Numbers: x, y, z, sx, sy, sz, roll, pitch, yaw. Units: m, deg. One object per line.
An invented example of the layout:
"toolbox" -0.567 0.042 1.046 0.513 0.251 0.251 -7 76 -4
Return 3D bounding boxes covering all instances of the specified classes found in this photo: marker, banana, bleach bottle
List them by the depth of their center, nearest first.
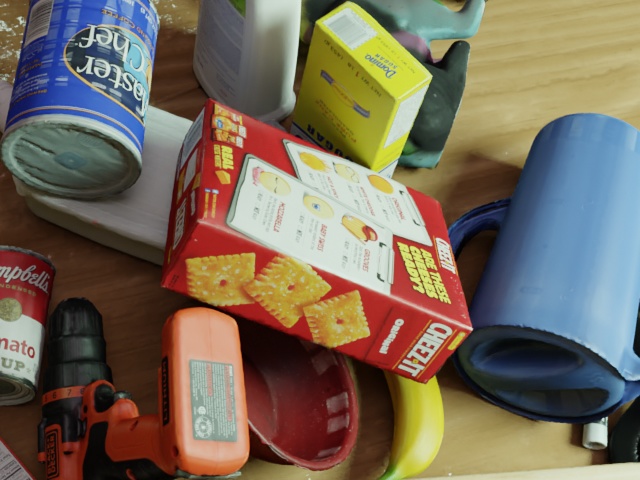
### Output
"banana" 0.057 0.102 0.832 0.069 0.037 0.198 12 49 -31
"bleach bottle" -0.052 -0.198 0.862 0.068 0.251 0.103 -31 71 -24
"marker" 0.227 0.112 0.875 0.020 0.020 0.121 13 60 -3

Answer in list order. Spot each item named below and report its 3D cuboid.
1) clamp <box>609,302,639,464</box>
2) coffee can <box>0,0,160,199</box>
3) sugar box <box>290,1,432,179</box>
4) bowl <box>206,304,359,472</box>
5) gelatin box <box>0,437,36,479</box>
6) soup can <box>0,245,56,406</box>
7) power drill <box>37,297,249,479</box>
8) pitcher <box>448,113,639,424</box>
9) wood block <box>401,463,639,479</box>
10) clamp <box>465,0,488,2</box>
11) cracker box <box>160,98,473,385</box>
"clamp" 0.289 0.129 0.825 0.036 0.165 0.210 39 61 -36
"coffee can" -0.179 -0.117 0.810 0.102 0.103 0.140 6 61 -7
"sugar box" 0.026 -0.101 0.866 0.048 0.176 0.093 -35 72 -27
"bowl" -0.043 0.103 0.786 0.162 0.055 0.162 39 33 -32
"gelatin box" -0.254 0.168 0.755 0.073 0.030 0.089 -37 74 -27
"soup can" -0.237 0.064 0.793 0.068 0.068 0.102 5 62 -7
"power drill" -0.128 0.107 0.725 0.057 0.188 0.184 9 65 -40
"pitcher" 0.190 0.013 0.868 0.149 0.145 0.242 36 54 -19
"wood block" 0.131 0.219 0.759 0.206 0.091 0.090 -2 61 -10
"clamp" 0.078 -0.256 1.007 0.171 0.120 0.039 15 97 7
"cracker box" -0.005 0.001 0.790 0.213 0.072 0.164 23 32 -19
